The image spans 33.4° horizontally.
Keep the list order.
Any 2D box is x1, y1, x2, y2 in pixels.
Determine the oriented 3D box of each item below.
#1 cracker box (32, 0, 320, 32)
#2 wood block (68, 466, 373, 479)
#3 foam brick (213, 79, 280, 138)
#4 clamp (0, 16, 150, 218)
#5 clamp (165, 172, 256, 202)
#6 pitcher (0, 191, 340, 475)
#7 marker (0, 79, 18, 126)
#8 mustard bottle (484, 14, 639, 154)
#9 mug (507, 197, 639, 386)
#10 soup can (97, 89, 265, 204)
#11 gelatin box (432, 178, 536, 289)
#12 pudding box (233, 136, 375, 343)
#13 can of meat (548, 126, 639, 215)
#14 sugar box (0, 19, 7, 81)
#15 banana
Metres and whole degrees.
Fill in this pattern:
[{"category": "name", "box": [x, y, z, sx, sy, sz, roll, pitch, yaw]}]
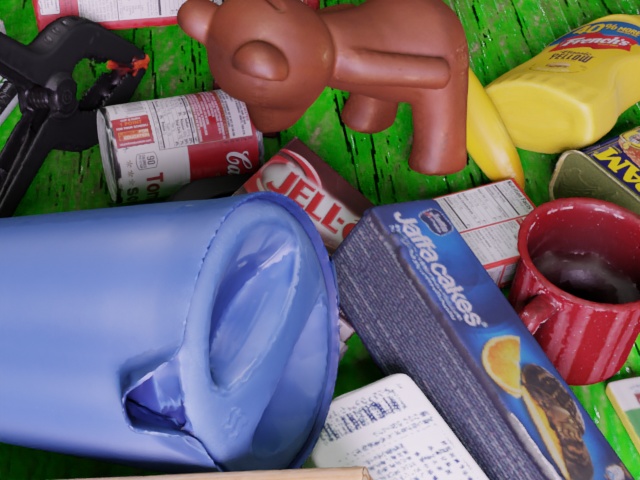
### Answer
[{"category": "cracker box", "box": [-0.122, -0.221, 0.847, 0.213, 0.072, 0.164, -8, 25, -12]}, {"category": "wood block", "box": [-0.074, 0.156, 0.446, 0.206, 0.090, 0.091, -5, 55, 14]}, {"category": "foam brick", "box": [-0.053, -0.121, 0.802, 0.053, 0.051, 0.078, 2, 45, -4]}, {"category": "clamp", "box": [-0.188, -0.087, 0.724, 0.036, 0.164, 0.209, 9, 19, 26]}, {"category": "clamp", "box": [-0.075, 0.016, 0.675, 0.120, 0.039, 0.171, 46, 54, 13]}, {"category": "pitcher", "box": [-0.116, 0.043, 0.539, 0.243, 0.149, 0.145, 0, 62, 29]}, {"category": "marker", "box": [-0.241, -0.081, 0.764, 0.020, 0.020, 0.121, 13, 45, 7]}, {"category": "mustard bottle", "box": [0.214, -0.132, 0.833, 0.096, 0.058, 0.191, 13, 36, 40]}, {"category": "mug", "box": [0.150, 0.040, 0.643, 0.093, 0.081, 0.117, 35, 51, 26]}, {"category": "soup can", "box": [-0.096, -0.066, 0.731, 0.102, 0.068, 0.068, -11, 48, -16]}, {"category": "gelatin box", "box": [0.109, 0.000, 0.716, 0.089, 0.030, 0.073, -14, 47, -19]}, {"category": "pudding box", "box": [-0.004, 0.001, 0.671, 0.113, 0.039, 0.089, 42, 51, 0]}, {"category": "can of meat", "box": [0.226, -0.030, 0.741, 0.083, 0.057, 0.102, -22, 52, -30]}, {"category": "sugar box", "box": [-0.297, -0.096, 0.750, 0.093, 0.048, 0.176, 8, 42, 13]}, {"category": "banana", "box": [0.097, -0.116, 0.801, 0.037, 0.069, 0.198, -33, 51, 5]}]
